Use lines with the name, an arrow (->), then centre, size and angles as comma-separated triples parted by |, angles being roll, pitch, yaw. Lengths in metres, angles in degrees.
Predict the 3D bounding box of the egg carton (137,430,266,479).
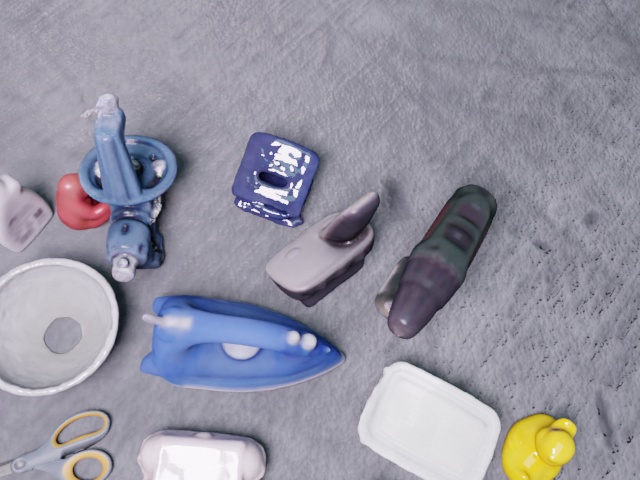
egg carton -> -0.140, 0.280, 0.671 | 0.150, 0.069, 0.107 | 5, 69, -5

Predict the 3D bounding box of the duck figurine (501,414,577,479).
duck figurine -> 0.282, 0.265, 0.719 | 0.077, 0.086, 0.105 | 43, 71, 10

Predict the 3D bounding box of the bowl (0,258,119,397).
bowl -> -0.327, 0.110, 0.708 | 0.167, 0.074, 0.167 | 2, 70, -6

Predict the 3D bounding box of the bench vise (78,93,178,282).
bench vise -> -0.229, -0.064, 0.706 | 0.121, 0.219, 0.207 | -18, 73, -13

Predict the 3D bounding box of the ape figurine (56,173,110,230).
ape figurine -> -0.319, -0.057, 0.761 | 0.076, 0.092, 0.077 | -37, 78, -18

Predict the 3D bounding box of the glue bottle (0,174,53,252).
glue bottle -> -0.390, -0.046, 0.705 | 0.037, 0.173, 0.078 | 32, 70, 6

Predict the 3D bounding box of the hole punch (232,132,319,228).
hole punch -> -0.061, -0.083, 0.802 | 0.108, 0.091, 0.101 | 20, 69, 1

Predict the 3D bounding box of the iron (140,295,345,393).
iron -> -0.087, 0.121, 0.697 | 0.258, 0.141, 0.118 | 6, 69, -5

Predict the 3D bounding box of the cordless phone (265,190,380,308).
cordless phone -> 0.007, 0.003, 0.729 | 0.148, 0.185, 0.094 | -41, 79, -18

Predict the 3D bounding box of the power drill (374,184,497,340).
power drill -> 0.134, 0.044, 0.716 | 0.075, 0.208, 0.230 | 33, 70, 6
